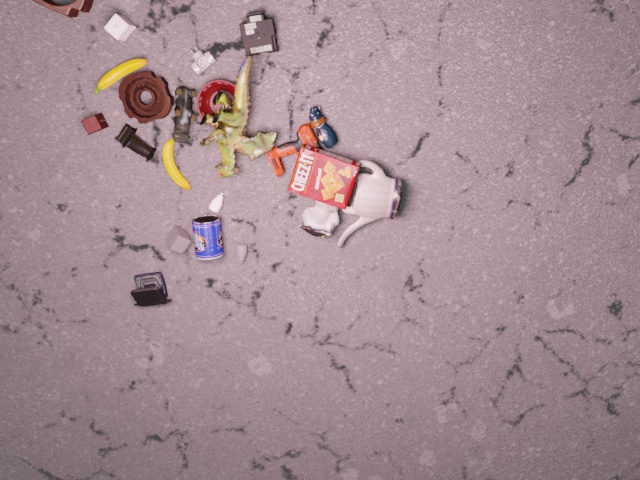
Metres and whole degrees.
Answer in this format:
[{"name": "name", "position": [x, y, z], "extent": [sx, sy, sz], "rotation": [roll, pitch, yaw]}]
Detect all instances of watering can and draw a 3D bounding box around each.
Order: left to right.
[{"name": "watering can", "position": [0.176, -0.119, 1.860], "extent": [0.224, 0.106, 0.341], "rotation": [7, 114, 0]}]

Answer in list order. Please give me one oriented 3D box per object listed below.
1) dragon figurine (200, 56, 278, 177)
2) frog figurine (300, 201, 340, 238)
[{"name": "dragon figurine", "position": [-0.253, -0.379, 1.722], "extent": [0.240, 0.124, 0.406], "rotation": [27, 109, -33]}, {"name": "frog figurine", "position": [0.006, -0.094, 1.867], "extent": [0.138, 0.121, 0.162], "rotation": [10, 71, 21]}]
